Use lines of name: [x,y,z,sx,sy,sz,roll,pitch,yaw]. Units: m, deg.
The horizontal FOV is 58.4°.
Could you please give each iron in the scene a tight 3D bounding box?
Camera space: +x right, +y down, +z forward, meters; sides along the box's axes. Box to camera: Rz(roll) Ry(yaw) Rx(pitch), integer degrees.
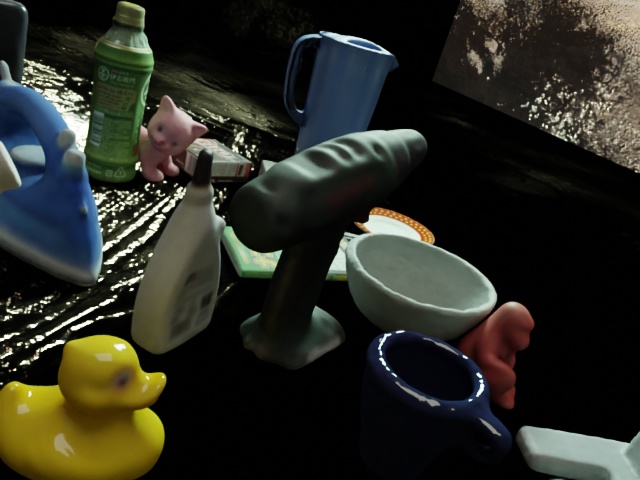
iron: [-0.280,-0.077,0.575,0.257,0.141,0.119,34,28,33]

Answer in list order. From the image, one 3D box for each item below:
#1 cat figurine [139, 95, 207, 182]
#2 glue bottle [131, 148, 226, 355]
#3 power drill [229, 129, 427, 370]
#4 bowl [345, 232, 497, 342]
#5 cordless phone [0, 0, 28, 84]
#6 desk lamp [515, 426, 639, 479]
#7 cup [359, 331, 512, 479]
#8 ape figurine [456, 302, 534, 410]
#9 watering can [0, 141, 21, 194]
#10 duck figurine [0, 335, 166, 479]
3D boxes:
cat figurine: [-0.227,-0.150,0.803,0.127,0.118,0.067,24,24,15]
glue bottle: [-0.108,0.007,0.469,0.037,0.173,0.078,26,25,20]
power drill: [0.005,0.002,0.515,0.075,0.208,0.230,30,26,27]
bowl: [0.098,0.061,0.618,0.167,0.075,0.167,15,23,-6]
cordless phone: [-0.437,-0.212,0.710,0.148,0.185,0.093,-6,33,-43]
desk lamp: [0.294,0.128,0.430,0.203,0.213,0.118,13,24,-11]
cup: [0.075,0.135,0.412,0.092,0.095,0.117,-8,34,-44]
ape figurine: [0.176,0.103,0.557,0.076,0.092,0.078,33,28,32]
watering can: [-0.320,-0.048,0.416,0.100,0.194,0.173,29,26,26]
duck figurine: [-0.145,0.097,0.354,0.105,0.086,0.077,12,24,-11]
